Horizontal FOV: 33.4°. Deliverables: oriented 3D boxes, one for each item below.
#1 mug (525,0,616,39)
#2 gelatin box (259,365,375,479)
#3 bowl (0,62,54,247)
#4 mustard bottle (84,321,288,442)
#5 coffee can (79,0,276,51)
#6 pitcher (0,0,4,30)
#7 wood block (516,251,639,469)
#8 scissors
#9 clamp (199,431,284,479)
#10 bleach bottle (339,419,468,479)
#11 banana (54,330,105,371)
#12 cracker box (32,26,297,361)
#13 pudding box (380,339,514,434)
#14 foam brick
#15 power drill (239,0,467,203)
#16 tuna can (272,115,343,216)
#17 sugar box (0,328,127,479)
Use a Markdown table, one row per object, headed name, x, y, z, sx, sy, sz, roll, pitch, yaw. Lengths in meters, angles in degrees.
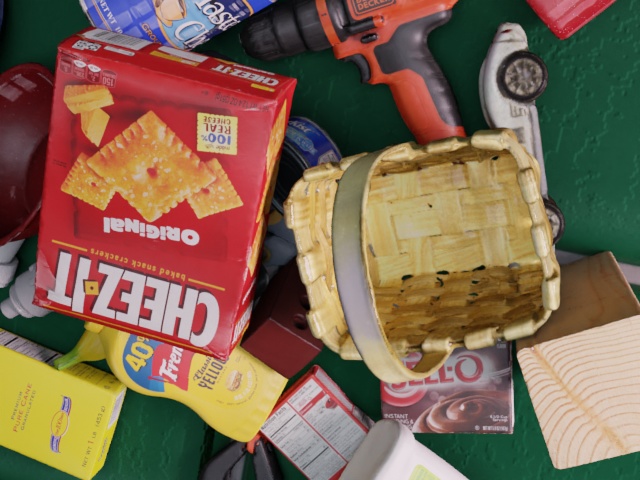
| name | x | y | z | sx | sy | sz | roll | pitch | yaw |
| --- | --- | --- | --- | --- | --- | --- | --- | --- | --- |
| mug | 0.185 | -0.216 | 0.812 | 0.082 | 0.093 | 0.117 | -39 | 62 | 18 |
| gelatin box | 0.000 | 0.166 | 0.937 | 0.089 | 0.030 | 0.073 | 45 | 105 | -2 |
| bowl | -0.243 | -0.064 | 0.894 | 0.162 | 0.055 | 0.162 | -14 | 68 | 38 |
| mustard bottle | -0.122 | 0.089 | 0.901 | 0.191 | 0.058 | 0.096 | 29 | 93 | -13 |
| coffee can | -0.108 | -0.206 | 0.844 | 0.140 | 0.102 | 0.103 | -27 | 96 | 13 |
| pitcher | -0.392 | -0.194 | 0.879 | 0.243 | 0.144 | 0.149 | 2 | 96 | 17 |
| wood block | 0.199 | 0.082 | 0.800 | 0.090 | 0.206 | 0.091 | -18 | 98 | 12 |
| scissors | -0.006 | 0.001 | 0.913 | 0.202 | 0.016 | 0.096 | 13 | 103 | 6 |
| clamp | -0.069 | 0.254 | 0.959 | 0.120 | 0.039 | 0.171 | 24 | 103 | 2 |
| bleach bottle | 0.130 | 0.258 | 0.900 | 0.250 | 0.068 | 0.102 | 35 | 82 | -16 |
| banana | -0.183 | 0.022 | 0.924 | 0.069 | 0.037 | 0.198 | 5 | 98 | -30 |
| cracker box | -0.120 | -0.033 | 0.793 | 0.164 | 0.072 | 0.214 | 16 | 115 | 7 |
| pudding box | 0.107 | 0.116 | 0.906 | 0.113 | 0.039 | 0.090 | -2 | 101 | 9 |
| foam brick | -0.023 | 0.064 | 0.885 | 0.053 | 0.078 | 0.051 | 35 | 134 | -13 |
| power drill | 0.042 | -0.121 | 0.861 | 0.185 | 0.057 | 0.187 | -15 | 99 | 17 |
| tuna can | -0.017 | -0.055 | 0.863 | 0.033 | 0.086 | 0.086 | -33 | 96 | -30 |
| sugar box | -0.270 | 0.140 | 0.965 | 0.176 | 0.048 | 0.093 | 20 | 103 | 3 |
